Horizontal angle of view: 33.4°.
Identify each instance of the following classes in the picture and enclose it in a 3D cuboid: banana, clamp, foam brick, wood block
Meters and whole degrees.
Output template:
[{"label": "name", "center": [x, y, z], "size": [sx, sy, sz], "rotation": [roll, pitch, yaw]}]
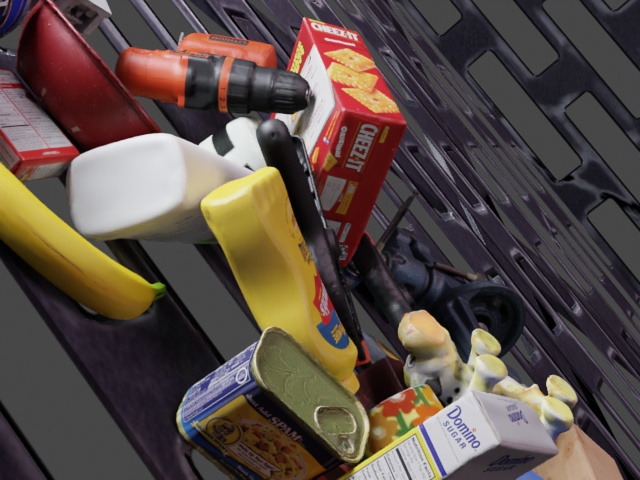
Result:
[{"label": "banana", "center": [-0.180, -0.002, 0.706], "size": [0.197, 0.037, 0.070], "rotation": [42, 3, -24]}, {"label": "clamp", "center": [-0.006, 0.001, 0.851], "size": [0.164, 0.036, 0.210], "rotation": [36, 37, -81]}, {"label": "foam brick", "center": [0.067, 0.150, 0.940], "size": [0.052, 0.051, 0.078], "rotation": [27, 29, -50]}, {"label": "clamp", "center": [0.074, 0.065, 1.027], "size": [0.171, 0.039, 0.120], "rotation": [56, -2, 15]}, {"label": "wood block", "center": [0.266, 0.294, 1.057], "size": [0.090, 0.090, 0.206], "rotation": [40, 20, -26]}]

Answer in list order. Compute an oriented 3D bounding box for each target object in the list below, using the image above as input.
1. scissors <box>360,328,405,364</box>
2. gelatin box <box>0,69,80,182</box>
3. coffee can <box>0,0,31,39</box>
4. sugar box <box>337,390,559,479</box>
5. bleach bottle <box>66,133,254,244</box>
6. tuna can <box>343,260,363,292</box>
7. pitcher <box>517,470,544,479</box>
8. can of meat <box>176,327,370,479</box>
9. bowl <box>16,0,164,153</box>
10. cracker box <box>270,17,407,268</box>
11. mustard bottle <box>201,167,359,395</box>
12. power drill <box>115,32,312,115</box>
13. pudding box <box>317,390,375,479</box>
[{"label": "scissors", "center": [0.025, 0.081, 1.027], "size": [0.202, 0.016, 0.096], "rotation": [40, 0, 8]}, {"label": "gelatin box", "center": [-0.225, -0.083, 0.761], "size": [0.089, 0.030, 0.073], "rotation": [50, 19, 6]}, {"label": "coffee can", "center": [-0.271, -0.177, 0.723], "size": [0.103, 0.103, 0.140], "rotation": [48, 19, -6]}, {"label": "sugar box", "center": [0.061, 0.164, 0.704], "size": [0.093, 0.176, 0.048], "rotation": [22, 34, -53]}, {"label": "bleach bottle", "center": [-0.096, -0.028, 0.872], "size": [0.250, 0.103, 0.068], "rotation": [16, 62, -69]}, {"label": "tuna can", "center": [0.010, 0.015, 1.097], "size": [0.086, 0.034, 0.086], "rotation": [43, 20, -20]}, {"label": "pitcher", "center": [0.171, 0.260, 0.872], "size": [0.242, 0.149, 0.145], "rotation": [40, 45, -18]}, {"label": "can of meat", "center": [-0.032, 0.120, 0.711], "size": [0.102, 0.084, 0.057], "rotation": [45, 31, -16]}, {"label": "bowl", "center": [-0.184, -0.114, 0.828], "size": [0.162, 0.055, 0.162], "rotation": [49, -5, 5]}, {"label": "cracker box", "center": [0.006, -0.099, 1.047], "size": [0.072, 0.164, 0.214], "rotation": [12, 30, -18]}, {"label": "mustard bottle", "center": [-0.020, 0.046, 0.759], "size": [0.096, 0.058, 0.191], "rotation": [-74, 141, -79]}, {"label": "power drill", "center": [-0.092, -0.165, 1.054], "size": [0.184, 0.057, 0.187], "rotation": [10, 15, 3]}, {"label": "pudding box", "center": [0.012, 0.153, 0.830], "size": [0.090, 0.039, 0.113], "rotation": [44, 20, -16]}]
